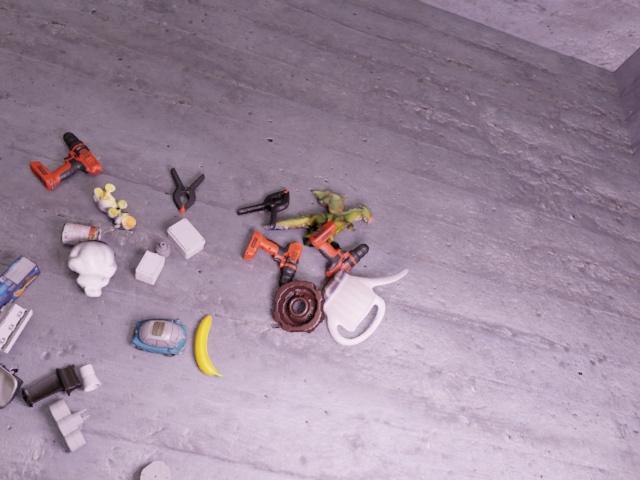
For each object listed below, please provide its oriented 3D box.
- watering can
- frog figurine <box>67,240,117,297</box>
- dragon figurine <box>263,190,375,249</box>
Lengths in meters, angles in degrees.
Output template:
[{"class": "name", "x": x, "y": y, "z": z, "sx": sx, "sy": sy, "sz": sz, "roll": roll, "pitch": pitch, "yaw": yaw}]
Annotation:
[{"class": "watering can", "x": 0.132, "y": 0.183, "z": 1.745, "sx": 0.225, "sy": 0.103, "sz": 0.351, "roll": 37, "pitch": 74, "yaw": 3}, {"class": "frog figurine", "x": -0.687, "y": 0.084, "z": 1.545, "sx": 0.136, "sy": 0.120, "sz": 0.163, "roll": 22, "pitch": 43, "yaw": -29}, {"class": "dragon figurine", "x": 0.006, "y": -0.096, "z": 1.905, "sx": 0.410, "sy": 0.119, "sz": 0.249, "roll": 9, "pitch": 41, "yaw": -5}]
